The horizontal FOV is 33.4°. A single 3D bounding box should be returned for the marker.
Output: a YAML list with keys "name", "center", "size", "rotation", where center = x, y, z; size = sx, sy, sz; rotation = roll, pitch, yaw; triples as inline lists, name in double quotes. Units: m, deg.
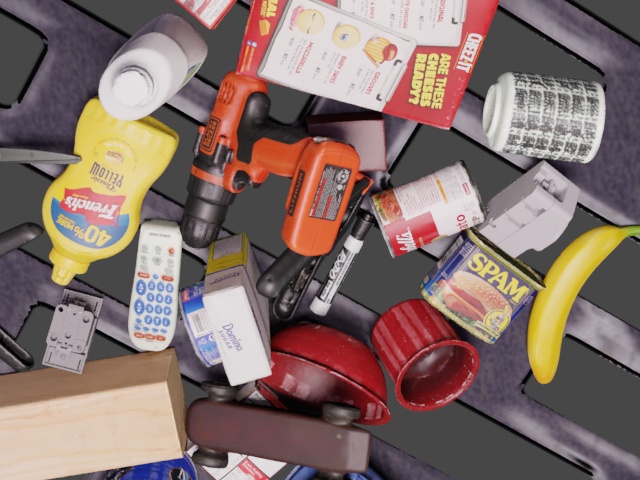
- name: "marker"
  center: [0.024, 0.024, 1.103]
  size: [0.020, 0.020, 0.121]
  rotation: [24, 109, -8]

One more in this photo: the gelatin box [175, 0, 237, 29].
- name: "gelatin box"
  center: [-0.114, -0.256, 1.017]
  size: [0.089, 0.030, 0.073]
  rotation: [39, 100, -11]

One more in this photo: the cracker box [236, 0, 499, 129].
- name: "cracker box"
  center: [0.044, -0.211, 0.993]
  size: [0.213, 0.072, 0.164]
  rotation: [13, 126, -6]

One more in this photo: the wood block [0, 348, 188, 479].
- name: "wood block"
  center: [-0.248, 0.185, 1.112]
  size: [0.206, 0.091, 0.090]
  rotation: [-9, 107, 1]

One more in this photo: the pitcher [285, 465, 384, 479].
- name: "pitcher"
  center: [0.059, 0.341, 1.150]
  size: [0.145, 0.149, 0.242]
  rotation: [-46, 110, 1]

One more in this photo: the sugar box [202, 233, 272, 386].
- name: "sugar box"
  center: [-0.079, 0.063, 1.035]
  size: [0.048, 0.176, 0.093]
  rotation: [-16, 106, 4]

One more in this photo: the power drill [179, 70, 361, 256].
- name: "power drill"
  center: [-0.056, -0.053, 1.006]
  size: [0.057, 0.188, 0.184]
  rotation: [5, 108, -45]

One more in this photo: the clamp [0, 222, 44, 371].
- name: "clamp"
  center: [-0.381, 0.037, 1.091]
  size: [0.210, 0.036, 0.165]
  rotation: [16, 109, -3]

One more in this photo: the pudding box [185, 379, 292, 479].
- name: "pudding box"
  center: [-0.077, 0.216, 1.153]
  size: [0.113, 0.039, 0.090]
  rotation: [-42, 102, 8]

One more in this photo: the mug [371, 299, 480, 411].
- name: "mug"
  center: [0.111, 0.120, 1.100]
  size: [0.093, 0.081, 0.117]
  rotation: [-43, 131, 10]

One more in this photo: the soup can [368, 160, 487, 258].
- name: "soup can"
  center: [0.107, -0.032, 1.069]
  size: [0.102, 0.068, 0.068]
  rotation: [-22, 106, 4]

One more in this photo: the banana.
- name: "banana"
  center: [0.262, 0.059, 1.116]
  size: [0.069, 0.037, 0.198]
  rotation: [28, 104, -8]

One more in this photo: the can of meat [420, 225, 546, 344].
- name: "can of meat"
  center: [0.166, 0.046, 1.100]
  size: [0.102, 0.057, 0.084]
  rotation: [36, 105, -11]

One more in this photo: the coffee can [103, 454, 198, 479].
- name: "coffee can"
  center: [-0.184, 0.284, 1.116]
  size: [0.103, 0.140, 0.103]
  rotation: [0, 106, -1]

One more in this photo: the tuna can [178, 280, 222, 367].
- name: "tuna can"
  center: [-0.113, 0.084, 1.088]
  size: [0.034, 0.086, 0.086]
  rotation: [-21, 106, 4]

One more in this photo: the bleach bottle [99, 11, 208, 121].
- name: "bleach bottle"
  center: [-0.154, -0.144, 0.933]
  size: [0.103, 0.251, 0.068]
  rotation: [-42, 103, 10]

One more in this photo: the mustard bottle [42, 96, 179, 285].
- name: "mustard bottle"
  center: [-0.222, -0.040, 1.063]
  size: [0.096, 0.058, 0.192]
  rotation: [26, 104, -7]

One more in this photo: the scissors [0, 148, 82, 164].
- name: "scissors"
  center: [-0.335, -0.068, 1.053]
  size: [0.202, 0.016, 0.096]
  rotation: [19, 113, 7]

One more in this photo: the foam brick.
- name: "foam brick"
  center: [0.025, -0.097, 1.056]
  size: [0.078, 0.051, 0.053]
  rotation: [-3, 106, -1]

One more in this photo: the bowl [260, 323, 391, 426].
- name: "bowl"
  center: [0.006, 0.130, 1.091]
  size: [0.162, 0.162, 0.055]
  rotation: [28, 68, -9]

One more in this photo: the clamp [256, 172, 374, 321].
- name: "clamp"
  center: [-0.007, 0.001, 1.051]
  size: [0.039, 0.120, 0.171]
  rotation: [30, 88, 8]
